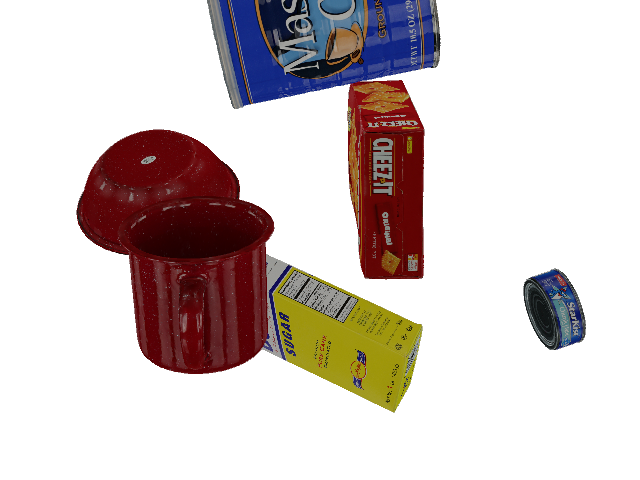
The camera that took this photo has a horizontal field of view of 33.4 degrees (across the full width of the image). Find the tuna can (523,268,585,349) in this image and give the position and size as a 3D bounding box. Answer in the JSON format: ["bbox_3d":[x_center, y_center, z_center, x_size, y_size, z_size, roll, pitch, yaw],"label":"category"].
[{"bbox_3d":[0.257,0.077,1.177,0.033,0.086,0.086,-17,3,-9],"label":"tuna can"}]

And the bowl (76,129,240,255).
[{"bbox_3d":[-0.161,-0.058,1.028,0.162,0.055,0.162,-4,42,3],"label":"bowl"}]

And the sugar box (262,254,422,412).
[{"bbox_3d":[0.001,0.081,0.966,0.176,0.093,0.048,22,50,14],"label":"sugar box"}]

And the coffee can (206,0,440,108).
[{"bbox_3d":[-0.001,-0.152,0.710,0.140,0.103,0.103,-12,0,-1],"label":"coffee can"}]

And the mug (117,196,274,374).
[{"bbox_3d":[-0.073,0.033,0.642,0.093,0.081,0.117,-3,26,-4],"label":"mug"}]

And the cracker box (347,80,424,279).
[{"bbox_3d":[0.070,-0.073,1.176,0.072,0.164,0.213,-2,22,0],"label":"cracker box"}]
